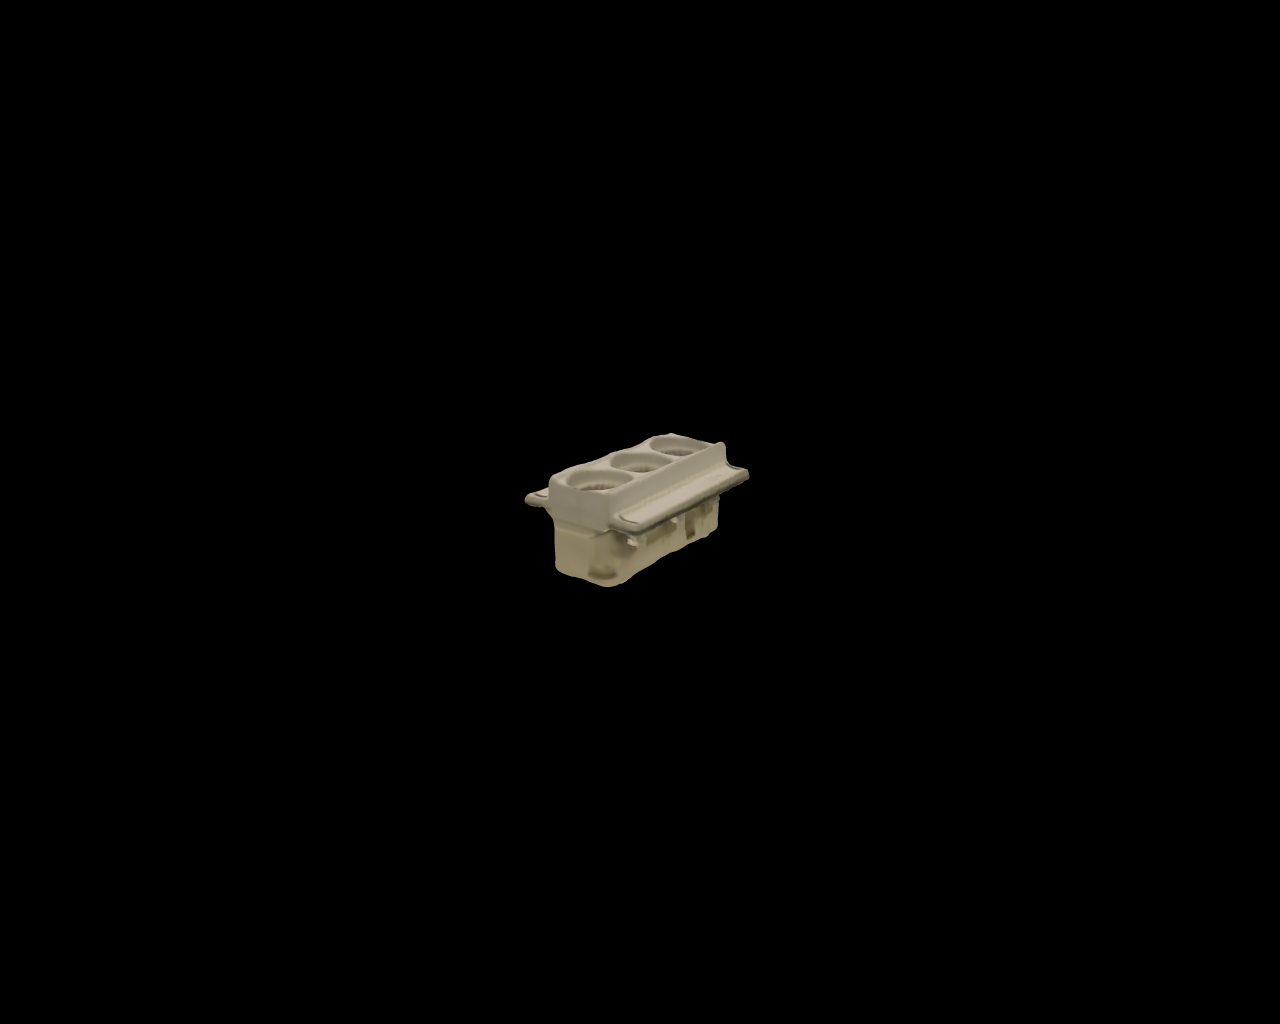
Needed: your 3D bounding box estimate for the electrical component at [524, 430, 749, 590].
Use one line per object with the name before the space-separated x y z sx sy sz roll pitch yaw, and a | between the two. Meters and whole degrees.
electrical component | 0.001 -0.003 0.650 0.079 0.063 0.121 14 24 33
